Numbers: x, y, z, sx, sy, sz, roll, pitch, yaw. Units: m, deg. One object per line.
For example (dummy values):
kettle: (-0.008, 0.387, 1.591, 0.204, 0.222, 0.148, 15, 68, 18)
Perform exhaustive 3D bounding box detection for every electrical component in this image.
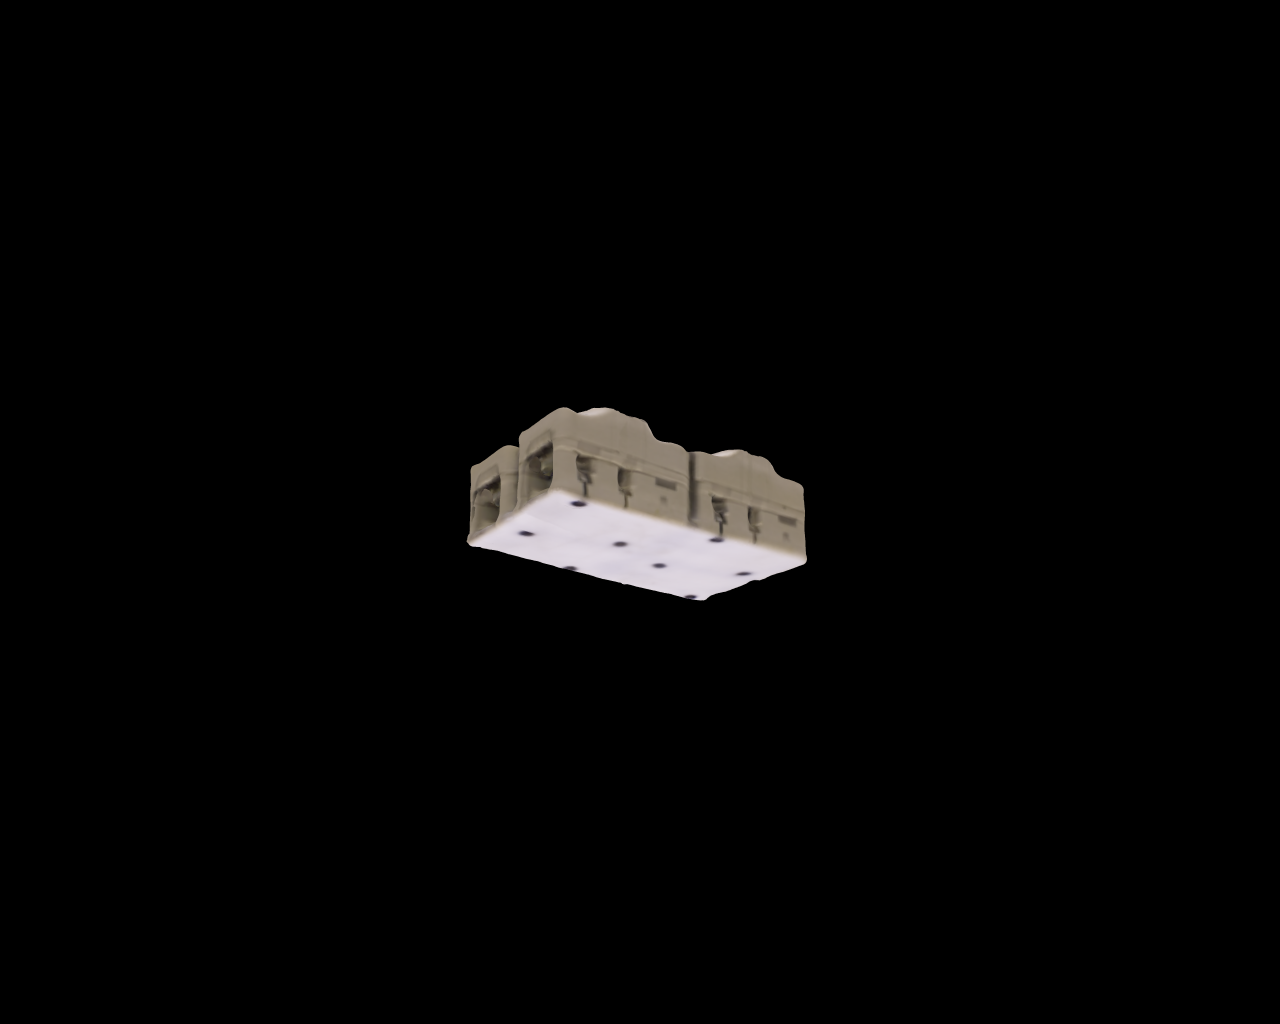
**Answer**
electrical component: (0.001, -0.003, 0.650, 0.186, 0.060, 0.105, 16, -27, -34)
